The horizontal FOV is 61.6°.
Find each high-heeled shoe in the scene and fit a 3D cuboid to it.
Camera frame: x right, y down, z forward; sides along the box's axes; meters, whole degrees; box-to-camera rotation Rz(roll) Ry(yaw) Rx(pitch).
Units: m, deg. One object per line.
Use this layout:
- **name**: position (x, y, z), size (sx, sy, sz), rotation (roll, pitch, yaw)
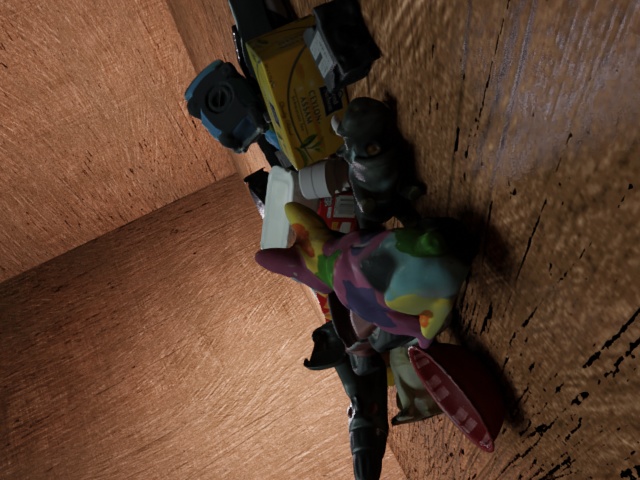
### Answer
- **high-heeled shoe**: position (-0.066, -0.307, 0.773), size (0.248, 0.086, 0.145), rotation (51, -150, -35)

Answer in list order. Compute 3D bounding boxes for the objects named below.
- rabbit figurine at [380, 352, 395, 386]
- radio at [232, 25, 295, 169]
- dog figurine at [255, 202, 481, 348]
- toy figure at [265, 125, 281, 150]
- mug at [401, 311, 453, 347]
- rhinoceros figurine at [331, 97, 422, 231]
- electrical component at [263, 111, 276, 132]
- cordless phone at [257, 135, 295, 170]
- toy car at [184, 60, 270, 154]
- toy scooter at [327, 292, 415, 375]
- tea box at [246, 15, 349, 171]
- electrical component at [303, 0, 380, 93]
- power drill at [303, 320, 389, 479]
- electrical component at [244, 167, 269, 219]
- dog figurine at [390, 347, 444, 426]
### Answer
- **rabbit figurine**: position (0.123, 0.191, 1.055), size (0.162, 0.122, 0.173), rotation (57, -171, -24)
- **radio**: position (-0.059, -0.235, 0.873), size (0.229, 0.073, 0.131), rotation (63, 172, 4)
- **dog figurine**: position (0.040, 0.020, 0.567), size (0.219, 0.108, 0.191), rotation (22, 159, 13)
- **toy figure**: position (-0.074, -0.229, 0.984), size (0.180, 0.089, 0.082), rotation (52, 156, 13)
- **mug**: position (0.130, 0.091, 0.731), size (0.109, 0.081, 0.107), rotation (68, 162, 5)
- **rhinoceros figurine**: position (0.065, -0.079, 0.623), size (0.190, 0.073, 0.112), rotation (72, 179, -55)
- **electrical component**: position (-0.031, -0.186, 0.768), size (0.063, 0.094, 0.021), rotation (47, -165, -49)
- **cordless phone**: position (-0.056, -0.168, 1.131), size (0.146, 0.089, 0.184), rotation (60, -177, 18)
- **toy car**: position (-0.141, -0.215, 0.904), size (0.162, 0.109, 0.103), rotation (48, -168, 16)
- **toy scooter**: position (0.060, 0.092, 0.708), size (0.183, 0.075, 0.135), rotation (116, 138, -57)
- **tea box**: position (-0.021, -0.188, 0.701), size (0.068, 0.098, 0.169), rotation (56, 171, 44)
- **electrical component**: position (0.018, -0.204, 0.583), size (0.074, 0.048, 0.119), rotation (65, 170, -7)
- **power drill**: position (0.055, 0.243, 0.854), size (0.207, 0.086, 0.232), rotation (56, -153, -24)
- **electrical component**: position (-0.085, -0.066, 1.048), size (0.134, 0.058, 0.114), rotation (46, 166, 50)
- **dog figurine**: position (0.154, 0.198, 0.898), size (0.172, 0.121, 0.190), rotation (87, 169, -63)
